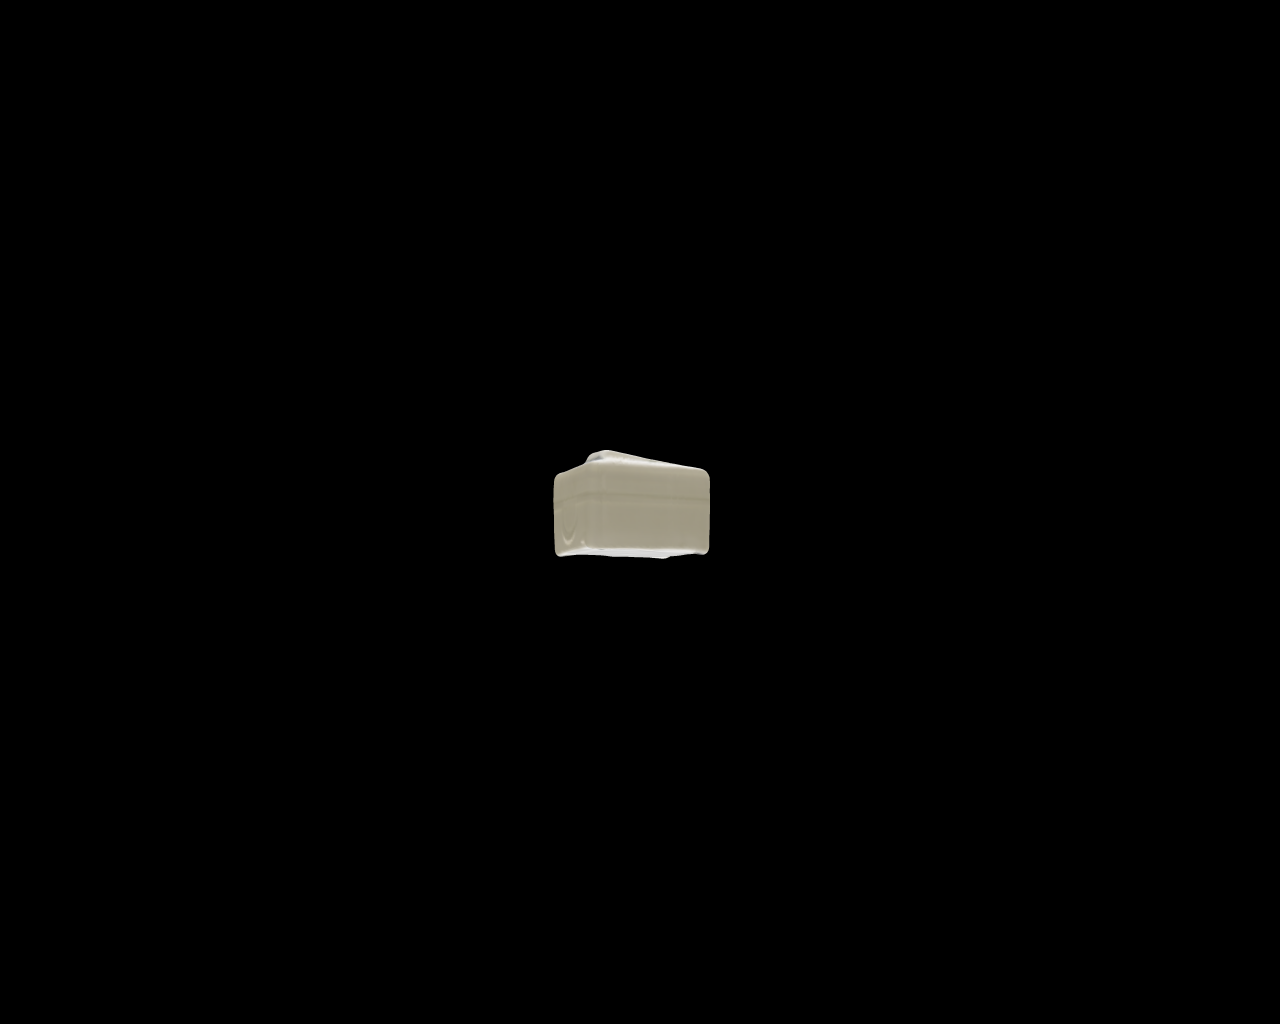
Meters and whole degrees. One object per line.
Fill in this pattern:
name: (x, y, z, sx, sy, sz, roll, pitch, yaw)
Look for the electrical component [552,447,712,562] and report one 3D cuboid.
electrical component: (0.001, -0.003, 0.650, 0.096, 0.061, 0.061, 3, -7, -26)
